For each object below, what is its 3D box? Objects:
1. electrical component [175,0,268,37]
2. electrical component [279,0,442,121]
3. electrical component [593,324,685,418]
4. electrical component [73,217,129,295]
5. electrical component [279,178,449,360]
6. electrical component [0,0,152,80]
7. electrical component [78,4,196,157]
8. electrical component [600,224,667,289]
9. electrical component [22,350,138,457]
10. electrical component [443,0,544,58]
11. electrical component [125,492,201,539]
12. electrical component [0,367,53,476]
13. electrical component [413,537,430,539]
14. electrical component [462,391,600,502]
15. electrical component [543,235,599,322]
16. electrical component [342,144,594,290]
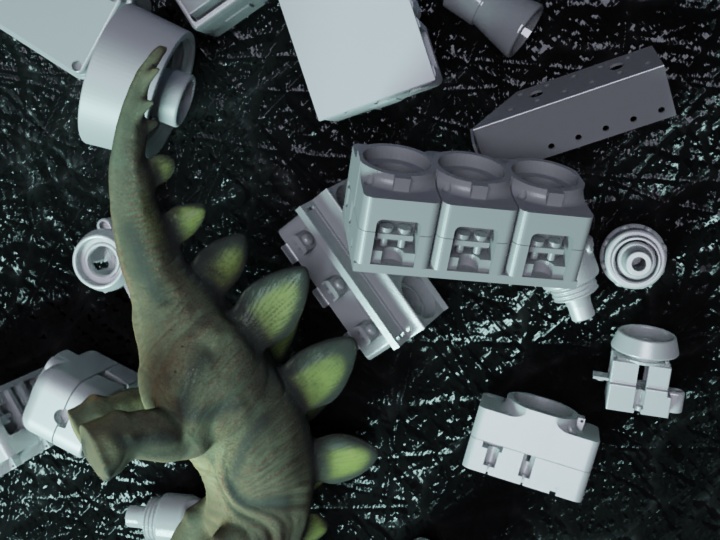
[{"bbox_3d":[-0.116,-0.230,0.794,0.062,0.061,0.096,-32,90,12],"label":"electrical component"},{"bbox_3d":[-0.007,-0.192,0.779,0.089,0.062,0.150,-18,93,12],"label":"electrical component"},{"bbox_3d":[0.204,0.072,0.780,0.066,0.048,0.055,8,105,9],"label":"electrical component"},{"bbox_3d":[-0.192,-0.009,0.836,0.048,0.055,0.066,-26,91,12],"label":"electrical component"},{"bbox_3d":[0.000,0.000,0.798,0.063,0.079,0.121,-36,89,34],"label":"electrical component"},{"bbox_3d":[-0.228,-0.203,0.820,0.113,0.057,0.078,33,101,5],"label":"electrical component"},{"bbox_3d":[-0.156,-0.134,0.792,0.060,0.108,0.108,20,100,1],"label":"electrical component"},{"bbox_3d":[0.196,-0.007,0.763,0.048,0.062,0.048,1,97,10],"label":"electrical component"},{"bbox_3d":[-0.216,0.100,0.832,0.059,0.095,0.053,26,100,6],"label":"electrical component"},{"bbox_3d":[0.093,-0.188,0.773,0.065,0.044,0.044,36,101,9],"label":"electrical component"},{"bbox_3d":[-0.156,0.199,0.860,0.062,0.043,0.043,3,97,12],"label":"electrical component"},{"bbox_3d":[-0.335,0.156,0.855,0.186,0.105,0.060,-29,91,12],"label":"electrical component"},{"bbox_3d":[0.041,0.243,0.803,0.059,0.095,0.053,-40,88,12],"label":"electrical component"},{"bbox_3d":[0.128,0.126,0.797,0.089,0.050,0.055,16,99,8],"label":"electrical component"},{"bbox_3d":[0.154,0.006,0.783,0.048,0.048,0.062,-18,100,12],"label":"electrical component"},{"bbox_3d":[0.069,-0.041,0.720,0.150,0.089,0.061,5,118,-8],"label":"electrical component"}]
